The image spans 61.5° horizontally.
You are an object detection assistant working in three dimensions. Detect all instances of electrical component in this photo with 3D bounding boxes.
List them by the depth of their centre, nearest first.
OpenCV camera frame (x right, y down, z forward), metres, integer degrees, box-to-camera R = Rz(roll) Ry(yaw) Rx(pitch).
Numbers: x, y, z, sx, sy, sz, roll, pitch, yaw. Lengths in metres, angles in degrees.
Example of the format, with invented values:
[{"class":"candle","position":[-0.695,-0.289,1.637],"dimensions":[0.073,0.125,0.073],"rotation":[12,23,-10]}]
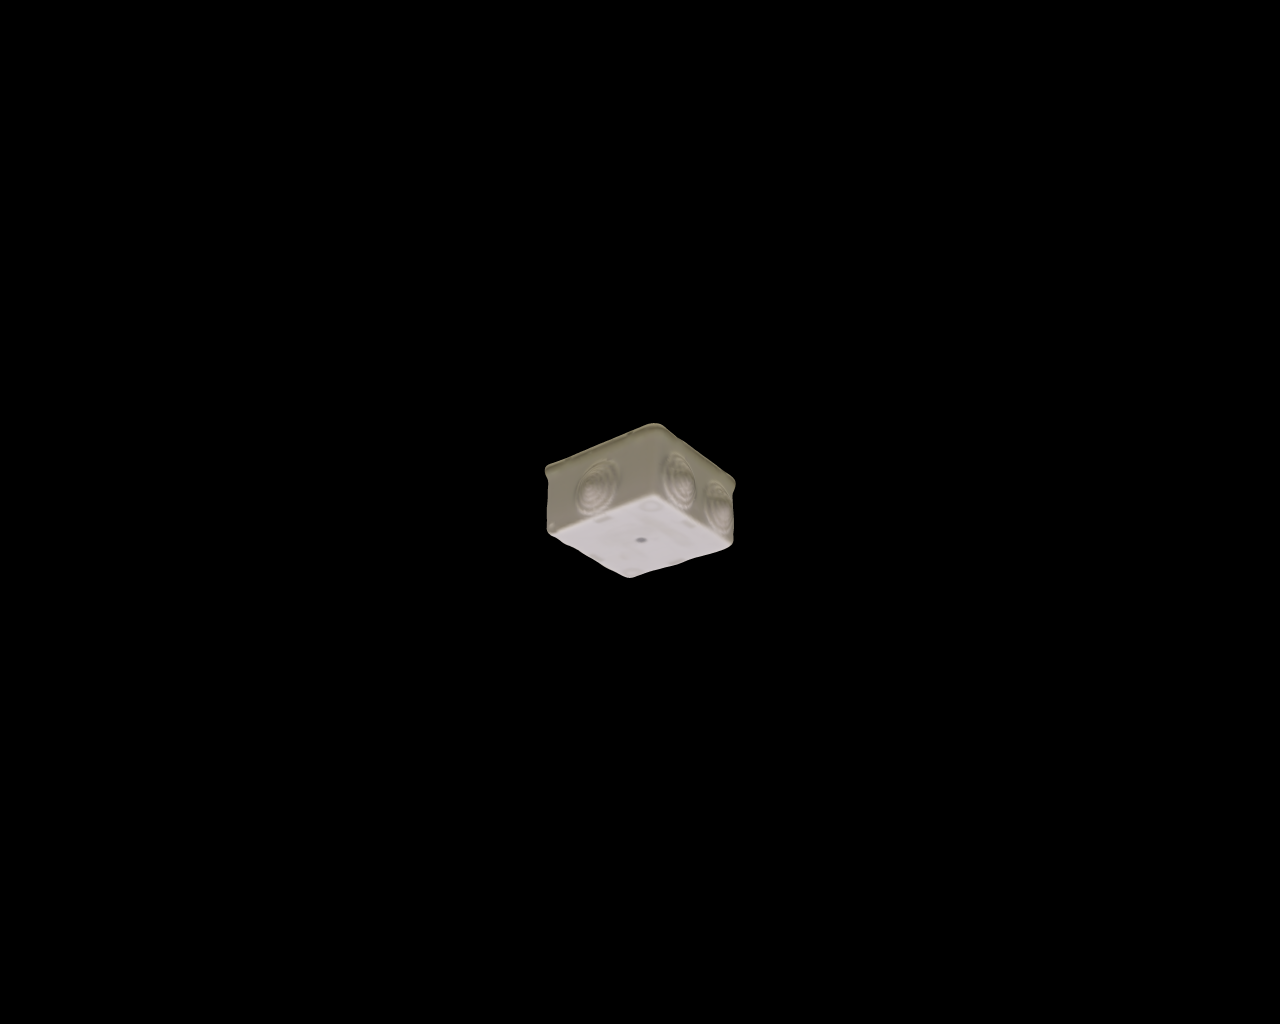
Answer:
[{"class":"electrical component","position":[0.001,-0.003,0.650],"dimensions":[0.099,0.048,0.099],"rotation":[-19,-34,31]}]
